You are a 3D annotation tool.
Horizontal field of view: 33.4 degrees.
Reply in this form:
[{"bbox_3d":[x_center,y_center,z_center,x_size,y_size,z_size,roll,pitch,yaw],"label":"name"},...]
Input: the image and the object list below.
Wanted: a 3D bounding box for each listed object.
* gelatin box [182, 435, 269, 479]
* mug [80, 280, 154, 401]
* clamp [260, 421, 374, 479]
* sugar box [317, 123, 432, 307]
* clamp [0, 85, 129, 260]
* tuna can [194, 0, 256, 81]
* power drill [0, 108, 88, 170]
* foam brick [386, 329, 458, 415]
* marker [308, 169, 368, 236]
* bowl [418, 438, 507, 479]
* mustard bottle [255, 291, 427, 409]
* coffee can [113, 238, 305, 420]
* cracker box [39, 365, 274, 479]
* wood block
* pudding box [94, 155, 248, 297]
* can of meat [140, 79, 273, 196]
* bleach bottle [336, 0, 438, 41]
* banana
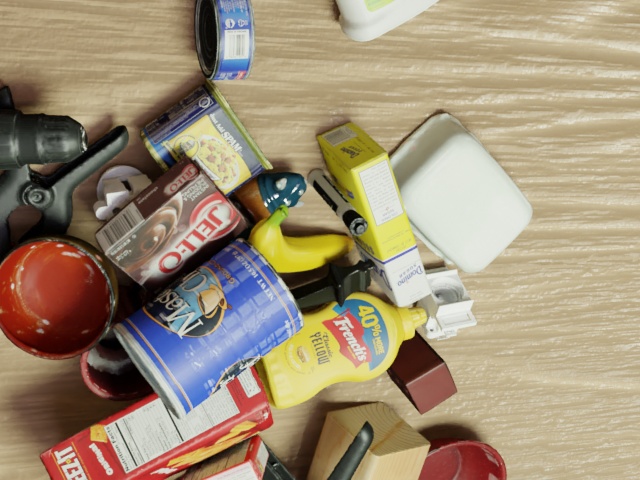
[{"bbox_3d":[-0.101,0.245,1.119,0.089,0.073,0.030,-25,97,7],"label":"gelatin box"},{"bbox_3d":[-0.188,0.086,1.033,0.093,0.082,0.117,16,108,-29],"label":"mug"},{"bbox_3d":[-0.002,0.286,1.159,0.165,0.036,0.210,-9,99,25],"label":"clamp"},{"bbox_3d":[0.055,-0.024,1.075,0.048,0.093,0.176,-25,122,-10],"label":"sugar box"},{"bbox_3d":[-0.262,-0.054,0.957,0.120,0.039,0.171,29,104,-20],"label":"clamp"},{"bbox_3d":[-0.085,-0.183,0.937,0.033,0.086,0.086,-6,118,-19],"label":"tuna can"},{"bbox_3d":[-0.287,-0.144,0.862,0.184,0.057,0.188,-1,114,-2],"label":"power drill"},{"bbox_3d":[0.109,0.147,1.196,0.051,0.078,0.053,-31,124,-8],"label":"foam brick"},{"bbox_3d":[0.017,-0.037,1.034,0.020,0.121,0.020,-10,120,-18],"label":"marker"},{"bbox_3d":[0.145,0.298,1.303,0.162,0.055,0.162,-10,119,-19],"label":"bowl"},{"bbox_3d":[0.025,0.107,1.140,0.191,0.058,0.096,-17,84,-16],"label":"mustard bottle"},{"bbox_3d":[-0.100,0.079,0.962,0.140,0.103,0.102,-36,125,-15],"label":"coffee can"},{"bbox_3d":[-0.152,0.198,1.062,0.213,0.072,0.164,-28,167,-9],"label":"cracker box"},{"bbox_3d":[0.039,0.302,1.226,0.090,0.090,0.206,-2,118,-42],"label":"wood block"},{"bbox_3d":[-0.133,-0.010,0.964,0.113,0.039,0.090,-38,139,1],"label":"pudding box"},{"bbox_3d":[-0.107,-0.085,0.996,0.084,0.057,0.102,-36,123,0],"label":"can of meat"},{"bbox_3d":[0.022,-0.308,0.934,0.102,0.068,0.250,-31,121,-6],"label":"bleach bottle"},{"bbox_3d":[-0.025,0.008,1.044,0.070,0.037,0.197,-22,166,15],"label":"banana"}]
